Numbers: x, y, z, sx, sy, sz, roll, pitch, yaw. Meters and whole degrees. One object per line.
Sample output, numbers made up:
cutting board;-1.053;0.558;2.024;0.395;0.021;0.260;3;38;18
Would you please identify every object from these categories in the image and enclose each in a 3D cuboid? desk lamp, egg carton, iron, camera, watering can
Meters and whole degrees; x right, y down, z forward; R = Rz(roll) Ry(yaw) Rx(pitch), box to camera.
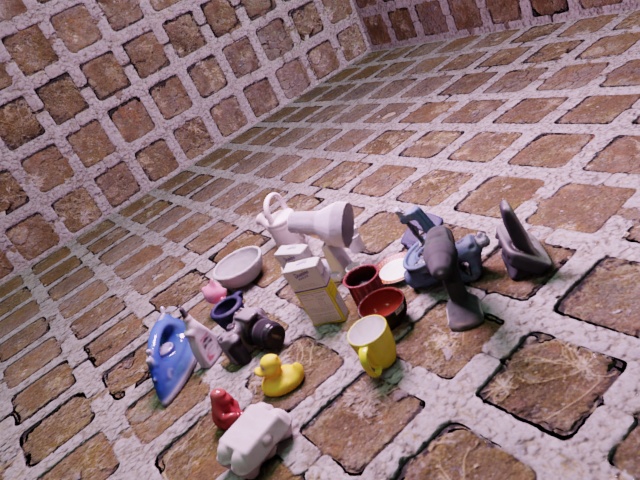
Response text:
desk lamp;0.014;0.005;1.528;0.202;0.214;0.118;-12;29;27
egg carton;-0.126;0.388;1.113;0.107;0.069;0.150;3;38;46
iron;-0.397;0.287;1.465;0.118;0.142;0.258;-21;26;11
camera;-0.163;0.229;1.405;0.136;0.101;0.143;6;40;48
watering can;-0.127;-0.056;1.795;0.172;0.194;0.101;-16;28;21

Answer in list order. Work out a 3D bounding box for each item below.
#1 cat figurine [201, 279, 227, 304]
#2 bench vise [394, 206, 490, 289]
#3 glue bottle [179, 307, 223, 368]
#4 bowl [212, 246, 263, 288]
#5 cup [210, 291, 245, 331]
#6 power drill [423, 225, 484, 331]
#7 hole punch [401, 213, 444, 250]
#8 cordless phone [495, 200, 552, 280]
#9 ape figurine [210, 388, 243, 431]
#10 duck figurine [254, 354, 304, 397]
cat figurine;-0.284;0.166;1.616;0.067;0.118;0.127;-34;27;-16
bench vise;0.267;-0.002;1.302;0.207;0.220;0.121;-23;26;6
glue bottle;-0.309;0.237;1.441;0.037;0.173;0.078;-10;30;30
bowl;-0.240;0.095;1.756;0.167;0.075;0.167;-21;26;11
cup;-0.224;0.201;1.520;0.091;0.095;0.118;-9;31;32
power drill;0.267;0.077;1.168;0.075;0.209;0.229;-19;27;15
hole punch;0.265;-0.009;1.464;0.101;0.091;0.108;-38;28;-22
cordless phone;0.423;-0.022;1.237;0.094;0.185;0.147;-21;26;10
ape figurine;-0.202;0.355;1.219;0.076;0.092;0.078;-19;27;15
duck figurine;-0.093;0.286;1.253;0.104;0.086;0.077;-22;26;9
